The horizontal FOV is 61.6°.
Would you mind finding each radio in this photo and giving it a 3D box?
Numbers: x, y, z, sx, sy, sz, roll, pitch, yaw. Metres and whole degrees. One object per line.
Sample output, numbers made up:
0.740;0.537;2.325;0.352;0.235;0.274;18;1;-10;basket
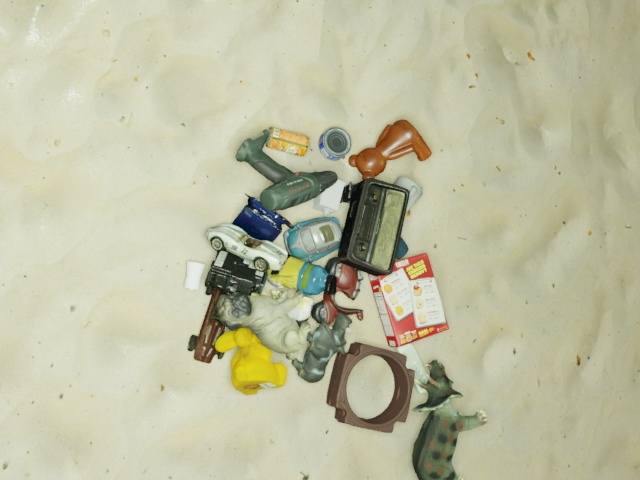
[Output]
0.133;-0.034;1.347;0.131;0.073;0.229;18;76;-17;radio

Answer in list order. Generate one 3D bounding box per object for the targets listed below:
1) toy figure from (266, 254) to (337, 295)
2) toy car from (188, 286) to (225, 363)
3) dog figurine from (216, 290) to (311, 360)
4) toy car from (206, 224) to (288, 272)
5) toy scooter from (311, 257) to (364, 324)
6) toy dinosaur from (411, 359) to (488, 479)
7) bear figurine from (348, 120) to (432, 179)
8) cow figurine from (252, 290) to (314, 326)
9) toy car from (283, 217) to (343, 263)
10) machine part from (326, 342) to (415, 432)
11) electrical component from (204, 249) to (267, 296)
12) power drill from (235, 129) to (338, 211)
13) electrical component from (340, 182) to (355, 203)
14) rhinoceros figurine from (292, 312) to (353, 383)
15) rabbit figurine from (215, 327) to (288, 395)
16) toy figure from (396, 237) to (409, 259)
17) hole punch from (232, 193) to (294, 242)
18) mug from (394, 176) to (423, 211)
-0.047;0.085;1.309;0.180;0.082;0.089;9;62;20;toy figure
-0.246;0.188;1.268;0.089;0.053;0.202;22;74;-18;toy car
-0.133;0.193;1.182;0.190;0.121;0.172;-7;77;-35;dog figurine
-0.174;0.014;1.268;0.202;0.073;0.056;25;116;9;toy car
0.063;0.139;1.371;0.135;0.075;0.184;21;79;-15;toy scooter
0.291;0.513;1.342;0.192;0.131;0.404;14;88;-26;toy dinosaur
0.187;-0.229;1.463;0.196;0.120;0.131;-45;143;5;bear figurine
-0.103;0.170;1.314;0.167;0.068;0.098;13;84;-16;cow figurine
-0.003;-0.004;1.356;0.162;0.103;0.109;-18;89;-19;toy car
0.129;0.370;1.352;0.201;0.087;0.201;18;75;-16;machine part
-0.192;0.081;1.260;0.134;0.115;0.058;20;118;-5;electrical component
-0.090;-0.170;1.308;0.207;0.086;0.232;48;48;5;power drill
0.117;-0.119;1.432;0.119;0.075;0.047;8;80;-22;electrical component
0.011;0.262;1.304;0.112;0.073;0.190;27;96;-22;rhinoceros figurine
-0.168;0.258;1.249;0.162;0.122;0.173;36;42;-45;rabbit figurine
0.173;-0.016;1.438;0.154;0.064;0.058;46;72;-7;toy figure
-0.148;-0.042;1.308;0.142;0.116;0.092;38;80;-10;hole punch
0.221;-0.106;1.452;0.080;0.110;0.107;38;84;-16;mug
